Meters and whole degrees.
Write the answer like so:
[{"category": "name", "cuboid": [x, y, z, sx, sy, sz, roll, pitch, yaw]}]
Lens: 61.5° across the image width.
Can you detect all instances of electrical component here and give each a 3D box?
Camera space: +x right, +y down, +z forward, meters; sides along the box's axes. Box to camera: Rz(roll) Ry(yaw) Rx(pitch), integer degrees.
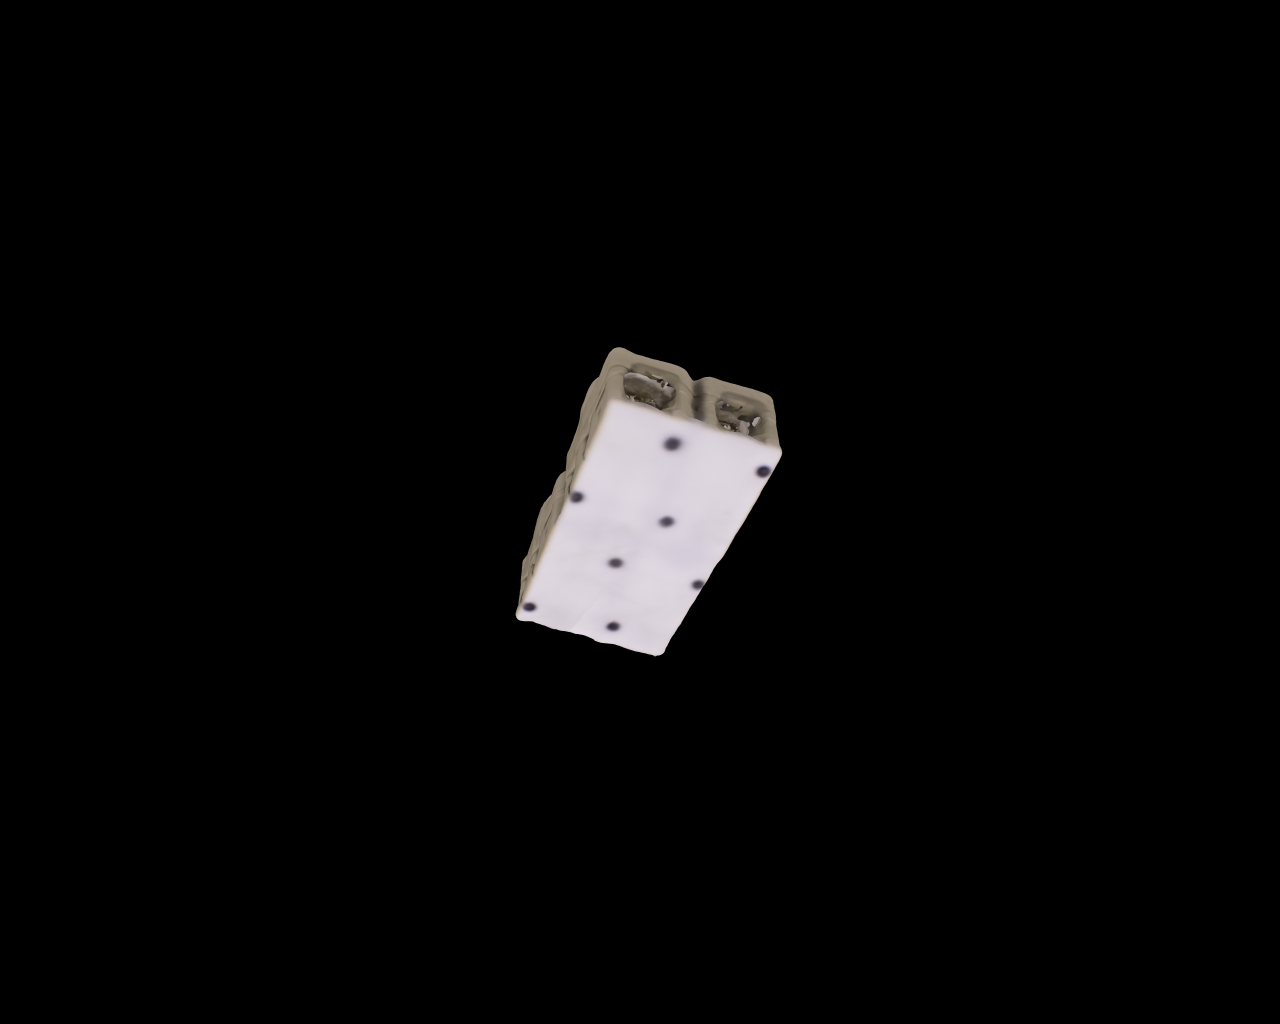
[{"category": "electrical component", "cuboid": [0.001, -0.003, 0.650, 0.105, 0.186, 0.060, 16, 40, -13]}]
